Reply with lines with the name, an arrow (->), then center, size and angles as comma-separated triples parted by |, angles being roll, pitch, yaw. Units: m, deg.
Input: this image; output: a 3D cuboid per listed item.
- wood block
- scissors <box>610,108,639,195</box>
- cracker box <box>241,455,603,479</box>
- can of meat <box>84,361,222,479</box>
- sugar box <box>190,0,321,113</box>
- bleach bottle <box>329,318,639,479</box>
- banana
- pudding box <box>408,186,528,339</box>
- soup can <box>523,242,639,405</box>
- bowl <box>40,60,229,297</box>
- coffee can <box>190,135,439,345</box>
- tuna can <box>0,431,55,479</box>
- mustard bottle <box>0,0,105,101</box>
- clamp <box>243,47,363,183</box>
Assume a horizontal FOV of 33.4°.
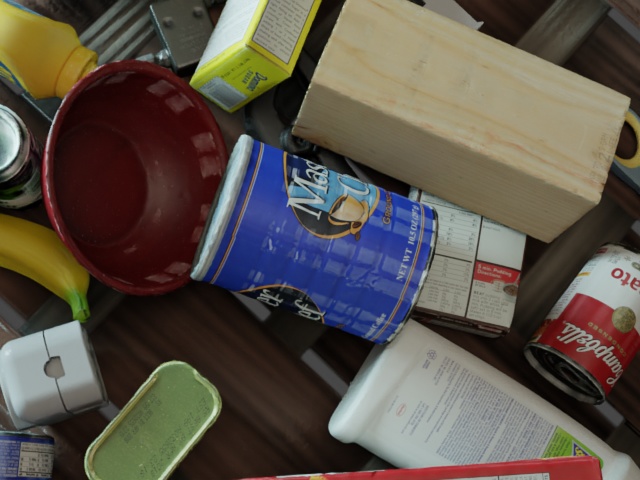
wood block -> 0.096, -0.088, 0.751 | 0.206, 0.091, 0.090 | 23, 70, -2
scissors -> 0.252, -0.023, 0.832 | 0.096, 0.016, 0.201 | 14, 76, -3
cracker box -> 0.038, 0.174, 0.623 | 0.213, 0.164, 0.072 | -2, 73, -9
can of meat -> -0.111, 0.130, 0.717 | 0.057, 0.084, 0.102 | 40, 77, 0
sugar box -> -0.029, -0.185, 0.777 | 0.048, 0.094, 0.176 | 34, 64, -22
bleach bottle -> 0.137, 0.159, 0.755 | 0.251, 0.068, 0.102 | 33, 80, -2
banana -> -0.240, 0.003, 0.741 | 0.198, 0.069, 0.037 | 15, 114, 5
pudding box -> 0.105, 0.009, 0.795 | 0.090, 0.039, 0.113 | 13, 74, -5
soup can -> 0.206, 0.060, 0.782 | 0.068, 0.068, 0.102 | 39, 75, 2
bowl -> -0.137, -0.041, 0.743 | 0.161, 0.055, 0.162 | 5, 84, -49
coffee can -> -0.005, 0.001, 0.722 | 0.140, 0.103, 0.103 | 20, 76, -10
tuna can -> -0.218, 0.144, 0.700 | 0.086, 0.086, 0.034 | 4, 76, -7
mustard bottle -> -0.233, -0.149, 0.756 | 0.191, 0.096, 0.058 | 27, 84, -1
clamp -> -0.005, -0.066, 0.798 | 0.120, 0.039, 0.171 | 3, 84, -14
